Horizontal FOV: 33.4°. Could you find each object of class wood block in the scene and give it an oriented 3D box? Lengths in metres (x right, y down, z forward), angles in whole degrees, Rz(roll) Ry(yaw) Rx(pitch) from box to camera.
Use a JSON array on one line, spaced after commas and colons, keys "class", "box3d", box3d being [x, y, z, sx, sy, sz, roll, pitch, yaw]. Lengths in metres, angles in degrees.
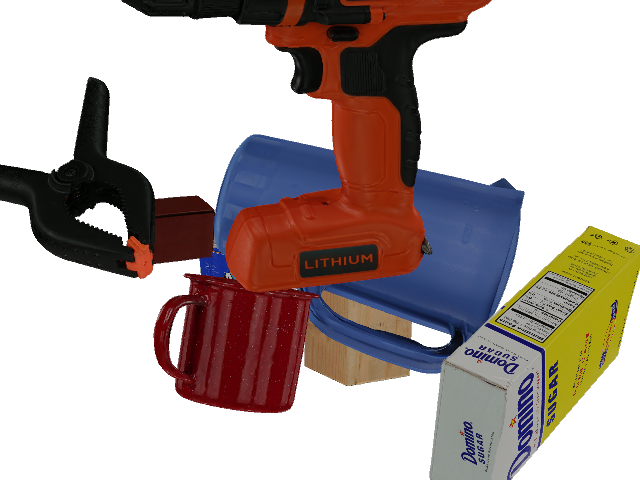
[{"class": "wood block", "box3d": [0.043, 0.045, 1.184, 0.090, 0.206, 0.091, -5, 12, -34]}]

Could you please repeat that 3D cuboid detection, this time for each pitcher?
[{"class": "pitcher", "box3d": [0.037, 0.001, 0.884, 0.243, 0.145, 0.149, 16, 18, 9]}]

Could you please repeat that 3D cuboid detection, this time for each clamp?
[{"class": "clamp", "box3d": [-0.185, -0.048, 0.824, 0.210, 0.036, 0.164, 35, 58, 29]}]

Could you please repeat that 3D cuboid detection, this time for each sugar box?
[{"class": "sugar box", "box3d": [0.132, 0.071, 0.638, 0.048, 0.093, 0.175, 23, 40, 28]}]

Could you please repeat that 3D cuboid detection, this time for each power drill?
[{"class": "power drill", "box3d": [-0.007, -0.067, 0.521, 0.184, 0.188, 0.057, -5, 33, -15]}]

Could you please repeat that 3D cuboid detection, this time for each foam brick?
[{"class": "foam brick", "box3d": [-0.151, -0.011, 1.078, 0.078, 0.051, 0.053, -7, 22, -22]}]

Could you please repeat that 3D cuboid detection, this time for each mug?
[{"class": "mug", "box3d": [-0.061, 0.068, 0.713, 0.093, 0.081, 0.117, 8, -2, 44]}]

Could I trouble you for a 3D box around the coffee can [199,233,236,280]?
[{"class": "coffee can", "box3d": [-0.098, 0.045, 1.331, 0.103, 0.140, 0.103, -2, 26, 1]}]
